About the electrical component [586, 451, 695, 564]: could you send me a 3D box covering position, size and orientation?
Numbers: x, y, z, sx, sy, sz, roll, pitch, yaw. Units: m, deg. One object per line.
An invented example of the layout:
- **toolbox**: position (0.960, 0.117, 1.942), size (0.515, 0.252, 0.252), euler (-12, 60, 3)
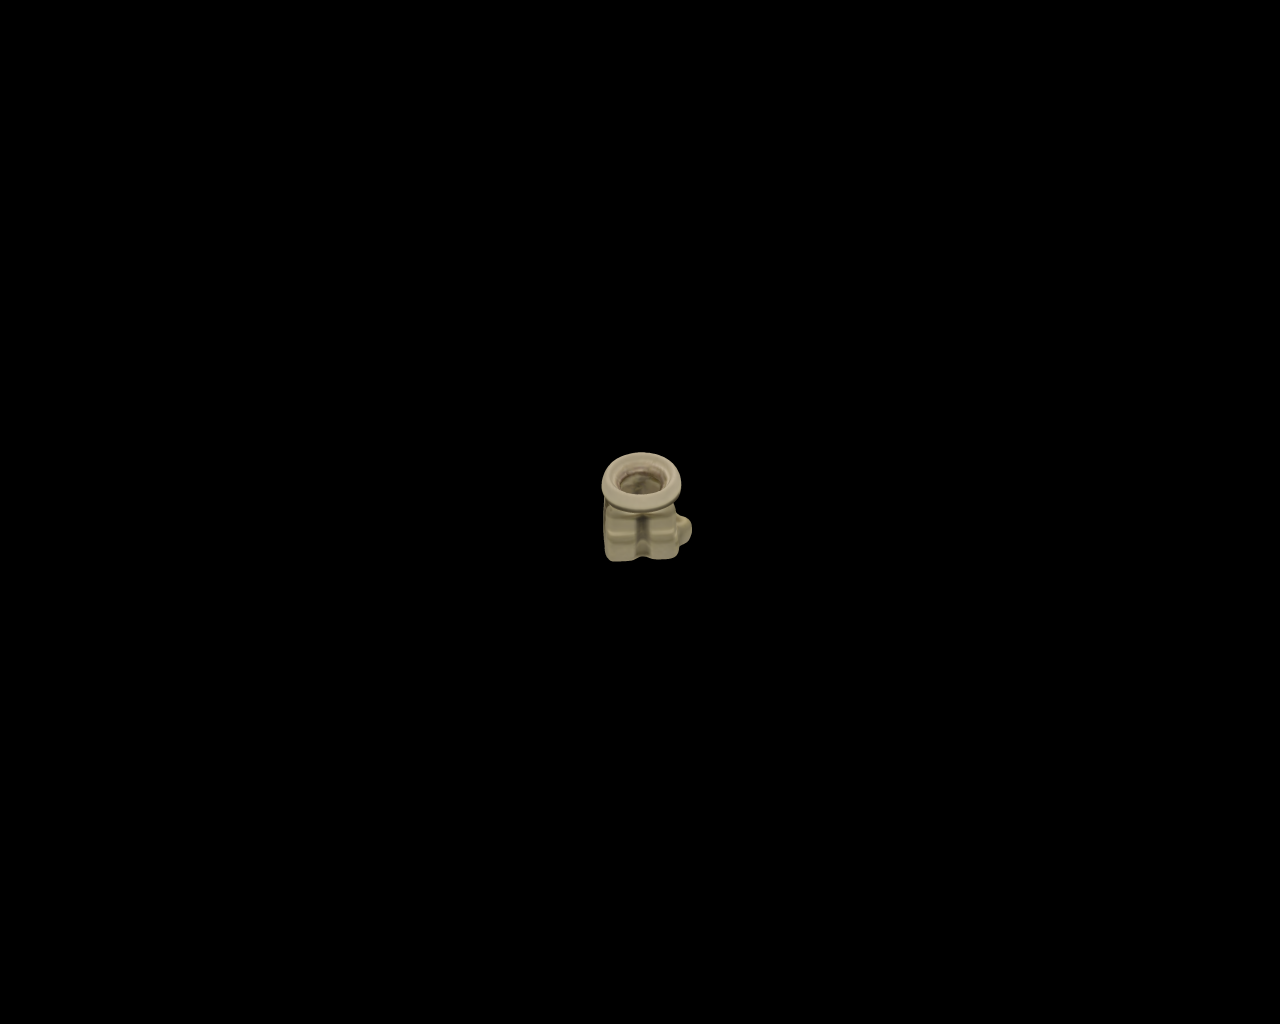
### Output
- **electrical component**: position (0.001, -0.003, 0.650), size (0.066, 0.055, 0.048), euler (-4, 39, -4)
